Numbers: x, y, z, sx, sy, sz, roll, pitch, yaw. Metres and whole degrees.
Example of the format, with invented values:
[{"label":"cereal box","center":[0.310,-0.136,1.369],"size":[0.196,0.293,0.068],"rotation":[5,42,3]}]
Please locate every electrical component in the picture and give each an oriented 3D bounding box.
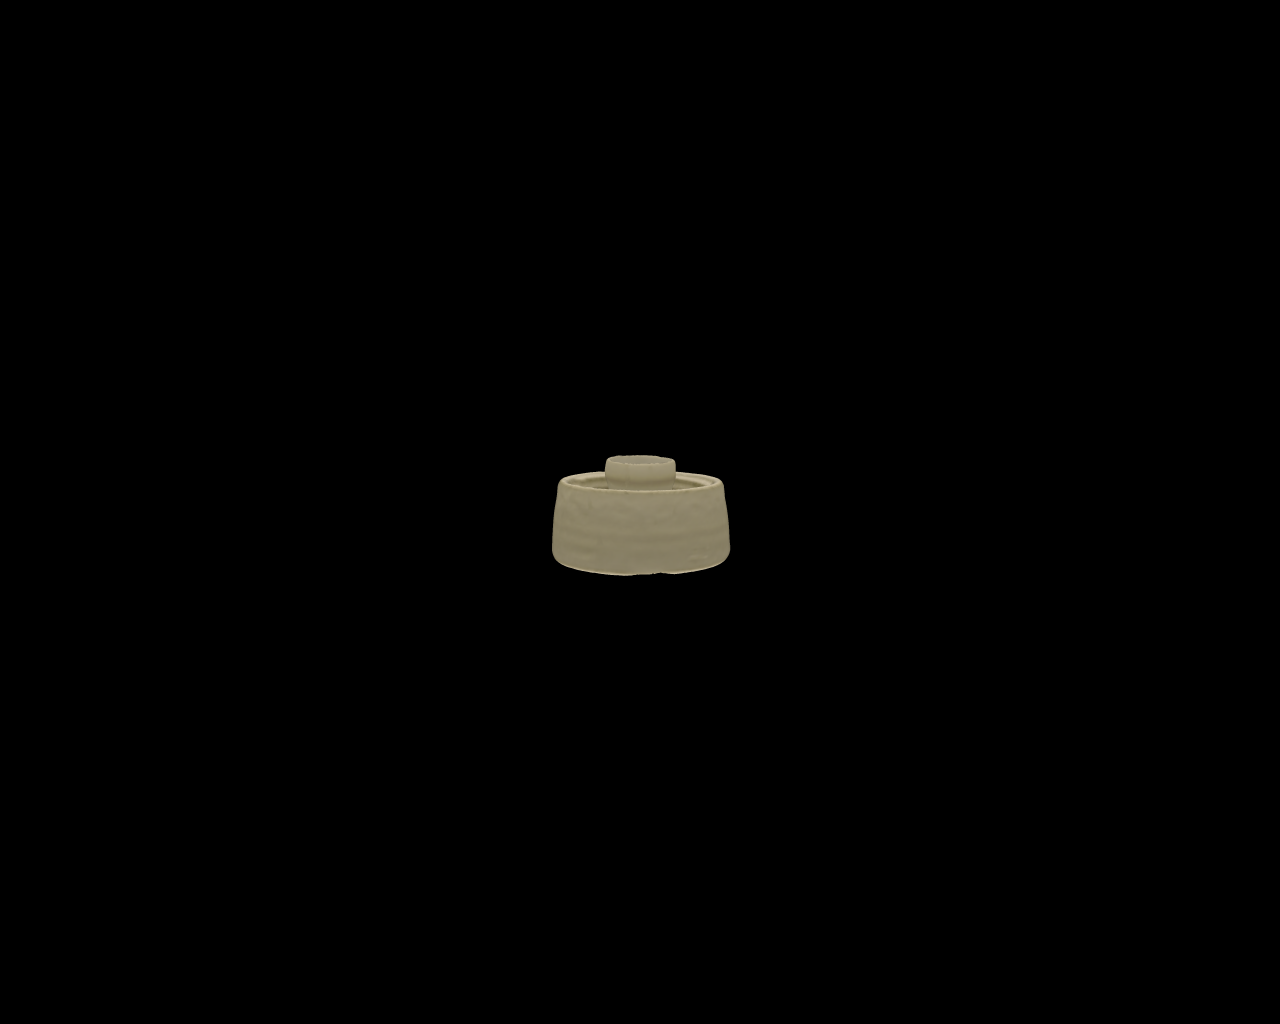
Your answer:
[{"label":"electrical component","center":[0.001,-0.003,0.650],"size":[0.108,0.060,0.108],"rotation":[0,10,0]}]
